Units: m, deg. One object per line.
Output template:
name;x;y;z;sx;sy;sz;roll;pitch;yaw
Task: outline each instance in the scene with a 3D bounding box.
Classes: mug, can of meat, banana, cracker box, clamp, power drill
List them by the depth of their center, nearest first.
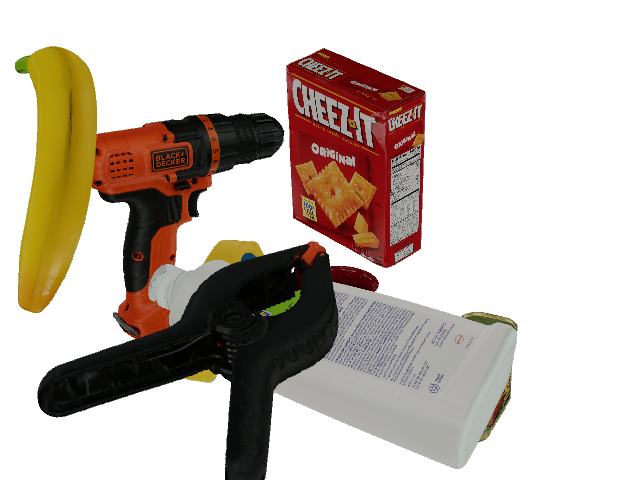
clamp;-0.037;0.058;0.523;0.120;0.039;0.171;31;47;27
banana;-0.164;-0.053;0.663;0.037;0.198;0.070;13;-38;-30
power drill;-0.113;-0.015;0.920;0.184;0.188;0.057;-12;21;-29
can of meat;0.146;0.129;1.009;0.058;0.084;0.101;11;29;26
cracker box;0.038;-0.094;1.244;0.072;0.214;0.164;-30;44;-33
mug;0.038;0.093;1.411;0.117;0.081;0.093;19;28;30

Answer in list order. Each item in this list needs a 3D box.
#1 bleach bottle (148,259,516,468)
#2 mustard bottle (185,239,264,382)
bleach bottle;-0.001;0.065;0.732;0.251;0.068;0.102;20;45;20
mustard bottle;-0.098;0.054;1.099;0.058;0.096;0.191;5;31;13
